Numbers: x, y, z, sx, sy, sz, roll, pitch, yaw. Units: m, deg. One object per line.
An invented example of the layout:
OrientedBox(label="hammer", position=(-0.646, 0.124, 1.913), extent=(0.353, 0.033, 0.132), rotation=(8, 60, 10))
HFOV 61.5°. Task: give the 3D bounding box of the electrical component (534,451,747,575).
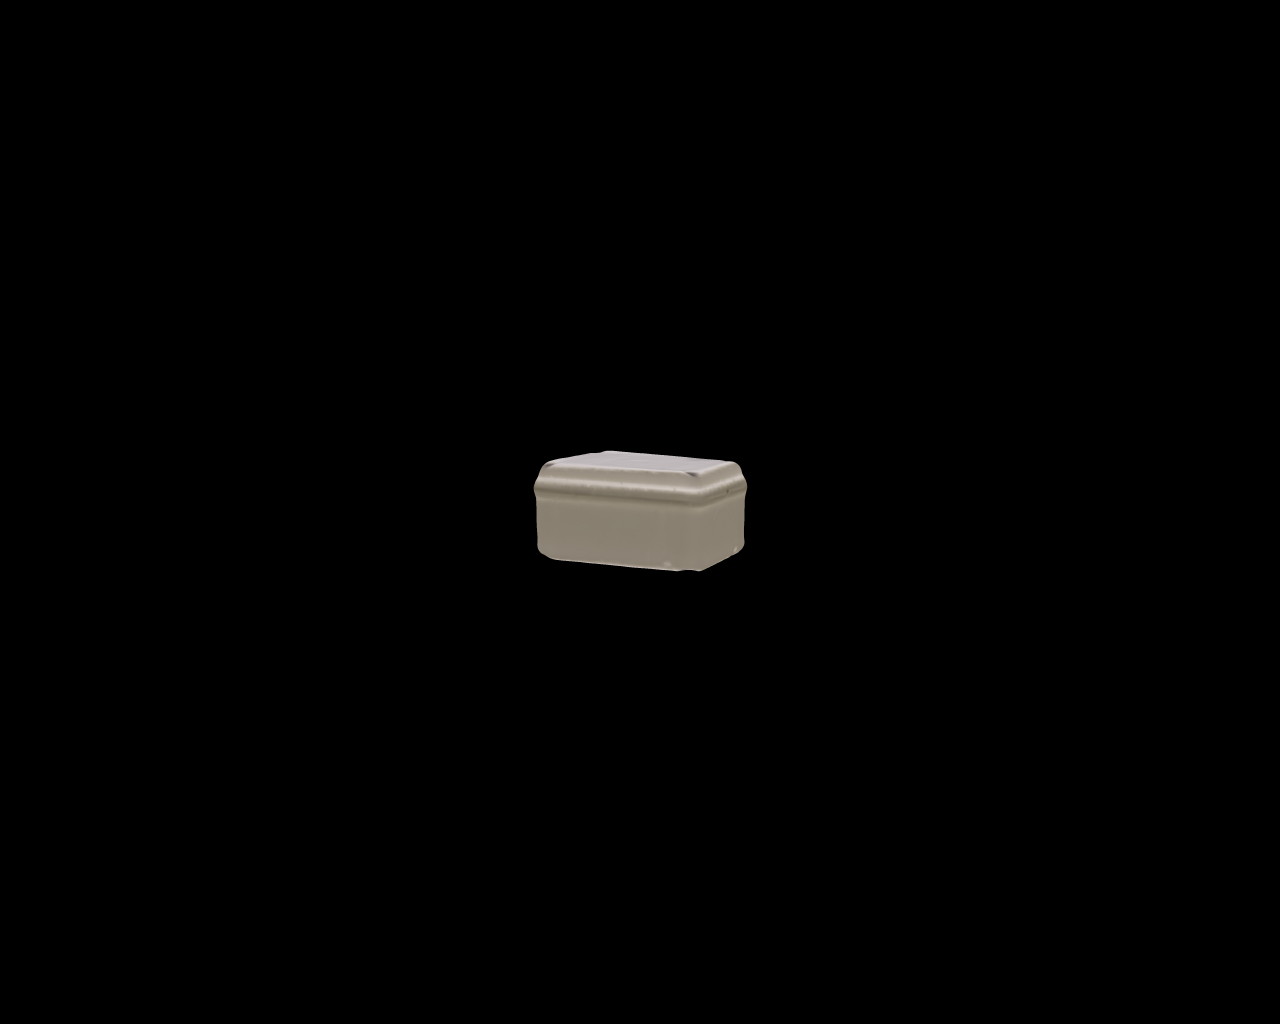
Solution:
OrientedBox(label="electrical component", position=(0.001, -0.003, 0.650), extent=(0.113, 0.057, 0.078), rotation=(5, 12, 28))
